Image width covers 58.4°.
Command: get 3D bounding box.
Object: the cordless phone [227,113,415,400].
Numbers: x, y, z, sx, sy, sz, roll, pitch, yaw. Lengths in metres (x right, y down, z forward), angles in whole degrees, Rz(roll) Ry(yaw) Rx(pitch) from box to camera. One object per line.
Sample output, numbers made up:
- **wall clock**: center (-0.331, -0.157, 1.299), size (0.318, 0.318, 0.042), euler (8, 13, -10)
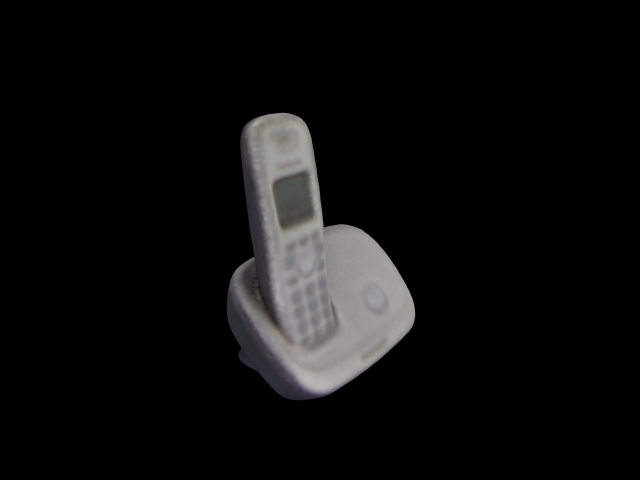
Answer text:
- **cordless phone**: center (0.004, 0.001, 0.400), size (0.093, 0.185, 0.148), euler (16, 27, 34)
